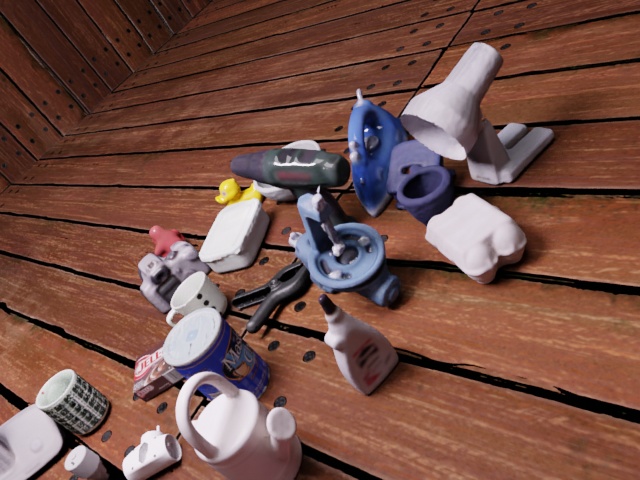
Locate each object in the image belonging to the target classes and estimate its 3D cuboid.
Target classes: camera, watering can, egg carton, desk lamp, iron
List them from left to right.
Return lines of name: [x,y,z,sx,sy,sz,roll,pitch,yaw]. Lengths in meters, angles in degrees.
camera: [-0.329,0.060,1.213,0.143,0.101,0.136,-46,36,-15]
watering can: [-0.105,0.239,0.726,0.172,0.195,0.101,-25,36,14]
iron: [0.092,-0.178,1.109,0.118,0.142,0.258,-16,39,25]
egg carton: [0.229,-0.005,0.849,0.107,0.070,0.150,-37,34,-3]
desk lamp: [0.251,-0.192,0.927,0.203,0.214,0.117,-44,35,-12]

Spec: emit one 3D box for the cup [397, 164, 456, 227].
cup: [0.181,-0.067,0.942,0.091,0.095,0.117,-28,35,10]

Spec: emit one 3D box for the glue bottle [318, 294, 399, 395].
glue bottle: [0.041,0.129,0.754,0.078,0.174,0.037,-47,36,-17]

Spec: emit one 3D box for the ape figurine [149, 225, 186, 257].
ape figurine: [-0.353,0.001,1.312,0.078,0.092,0.075,-47,36,-16]

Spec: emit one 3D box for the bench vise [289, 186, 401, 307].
bench vise: [0.003,0.012,0.886,0.206,0.220,0.121,-2,46,38]

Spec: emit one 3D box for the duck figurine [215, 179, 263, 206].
duck figurine: [-0.188,-0.103,1.304,0.104,0.086,0.077,-34,34,1]

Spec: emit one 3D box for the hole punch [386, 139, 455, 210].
hole punch: [0.174,-0.116,1.011,0.108,0.091,0.101,-2,46,38]

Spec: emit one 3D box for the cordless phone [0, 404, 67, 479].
cordless phone: [-0.552,0.335,0.995,0.147,0.185,0.094,-39,35,-6]

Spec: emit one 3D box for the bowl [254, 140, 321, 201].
bowl: [-0.057,-0.138,1.246,0.167,0.075,0.167,-22,36,18]

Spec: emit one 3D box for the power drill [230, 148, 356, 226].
power drill: [-0.030,-0.082,1.037,0.228,0.209,0.076,-5,45,36]
